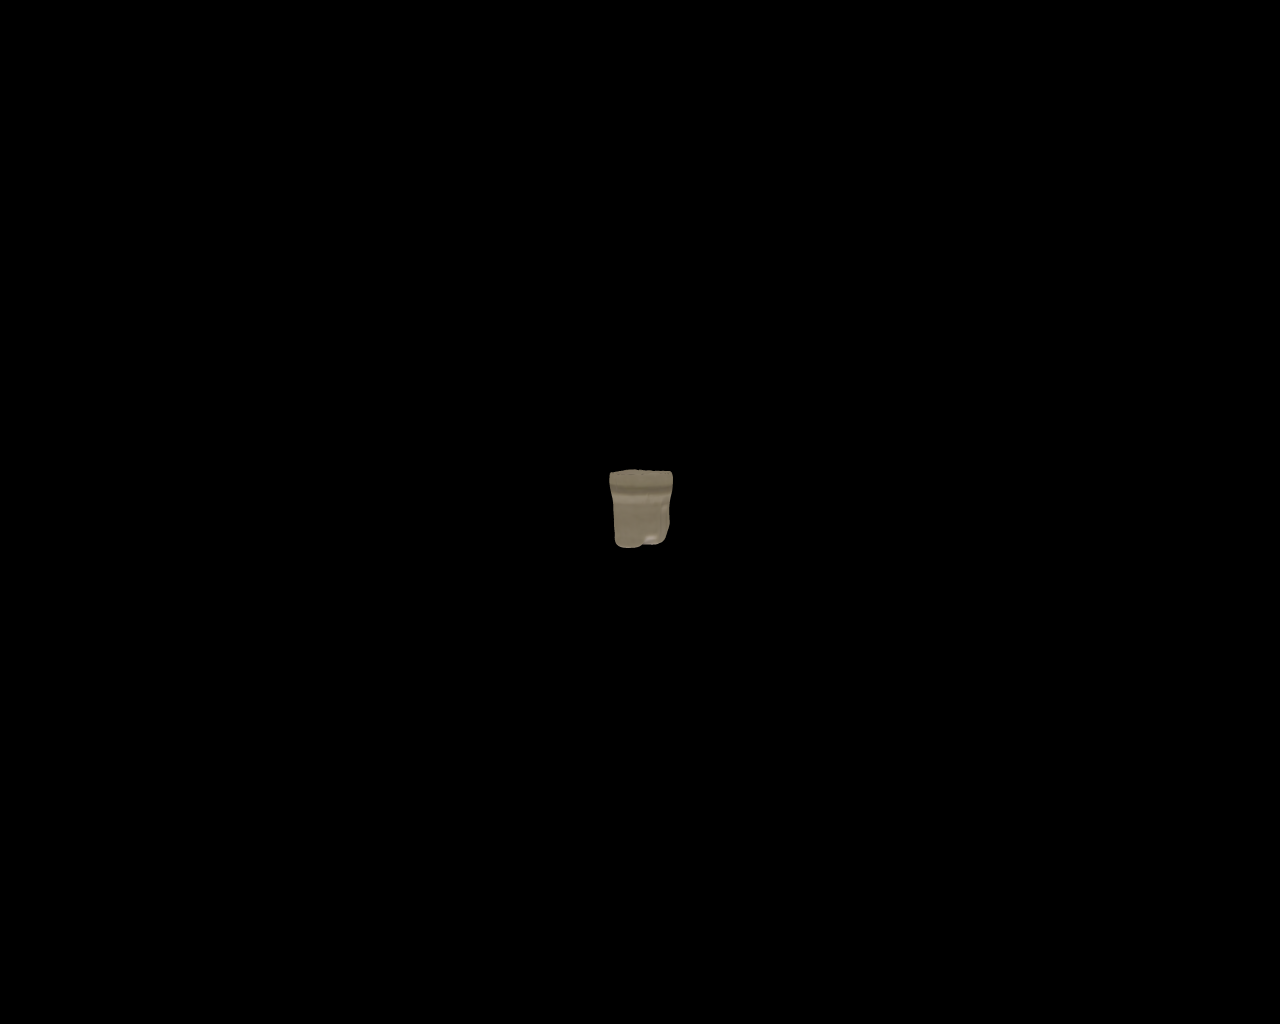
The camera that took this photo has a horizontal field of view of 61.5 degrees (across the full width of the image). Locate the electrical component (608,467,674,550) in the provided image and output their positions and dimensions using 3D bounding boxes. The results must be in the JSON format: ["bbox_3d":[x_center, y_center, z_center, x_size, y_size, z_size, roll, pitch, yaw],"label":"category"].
[{"bbox_3d":[0.001,-0.003,0.650,0.040,0.046,0.040,0,7,0],"label":"electrical component"}]
